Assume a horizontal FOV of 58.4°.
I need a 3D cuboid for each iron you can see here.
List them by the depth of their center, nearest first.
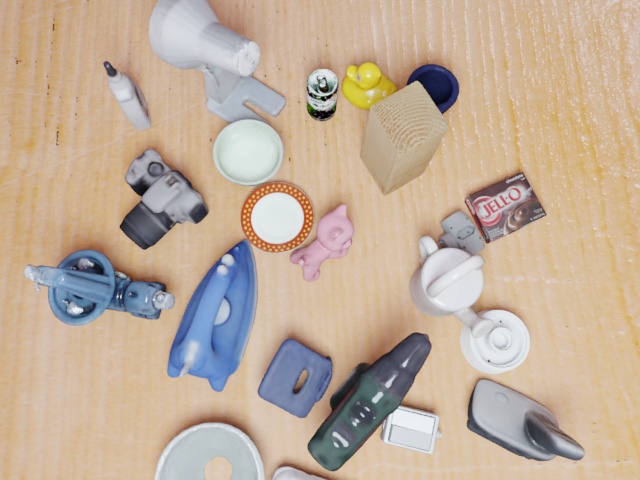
[{"bbox_3d":[-0.167,0.106,0.917,0.118,0.141,0.258,16,78,3],"label":"iron"}]

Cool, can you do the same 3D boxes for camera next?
[{"bbox_3d":[-0.285,-0.063,0.974,0.143,0.101,0.137,42,80,8],"label":"camera"}]

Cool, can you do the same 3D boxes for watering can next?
[{"bbox_3d":[0.211,0.069,0.902,0.172,0.194,0.101,38,80,8],"label":"watering can"}]

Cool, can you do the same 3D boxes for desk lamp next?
[{"bbox_3d":[-0.167,-0.299,0.971,0.203,0.213,0.118,32,79,7],"label":"desk lamp"}]

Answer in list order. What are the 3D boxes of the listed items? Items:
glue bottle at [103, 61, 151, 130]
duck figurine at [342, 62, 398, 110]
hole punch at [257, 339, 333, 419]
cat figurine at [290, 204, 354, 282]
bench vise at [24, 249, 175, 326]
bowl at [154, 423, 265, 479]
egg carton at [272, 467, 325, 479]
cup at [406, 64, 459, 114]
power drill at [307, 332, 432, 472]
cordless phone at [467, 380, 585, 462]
[{"bbox_3d":[-0.334,-0.256,0.980,0.037,0.173,0.078,-21,78,-5],"label":"glue bottle"},{"bbox_3d":[0.092,-0.286,1.036,0.104,0.086,0.077,19,78,4],"label":"duck figurine"},{"bbox_3d":[-0.036,0.221,0.918,0.101,0.091,0.109,27,78,6],"label":"hole punch"},{"bbox_3d":[0.009,0.003,0.954,0.128,0.118,0.067,-42,81,-9],"label":"cat figurine"},{"bbox_3d":[-0.338,0.064,0.884,0.207,0.220,0.121,-9,77,-2],"label":"bench vise"},{"bbox_3d":[-0.166,0.369,0.892,0.167,0.075,0.167,0,77,-1],"label":"bowl"},{"bbox_3d":[-0.013,0.421,0.885,0.150,0.069,0.107,18,78,3],"label":"egg carton"},{"bbox_3d":[0.196,-0.240,1.023,0.091,0.095,0.118,-8,77,-2],"label":"cup"},{"bbox_3d":[0.072,0.234,0.857,0.075,0.208,0.230,39,80,8],"label":"power drill"},{"bbox_3d":[0.307,0.276,0.862,0.147,0.185,0.094,23,78,5],"label":"cordless phone"}]
